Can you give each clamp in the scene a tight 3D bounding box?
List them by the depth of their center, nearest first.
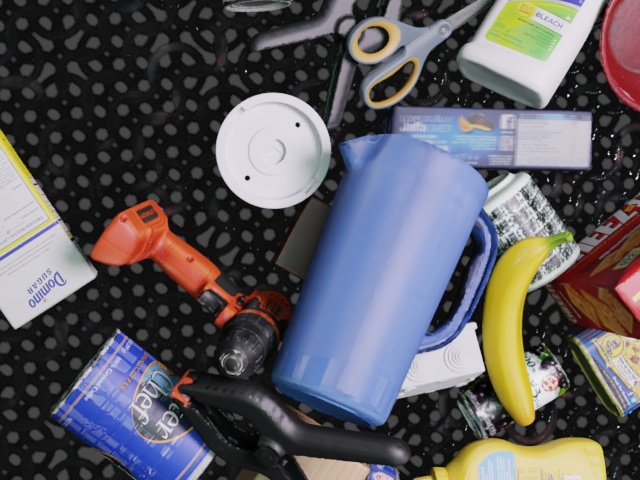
[{"bbox_3d":[-0.031,0.175,0.928,0.210,0.036,0.165,37,129,0],"label":"clamp"},{"bbox_3d":[0.013,-0.205,1.035,0.120,0.039,0.171,36,85,-26],"label":"clamp"}]

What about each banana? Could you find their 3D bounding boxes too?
[{"bbox_3d":[0.185,0.078,1.008,0.037,0.070,0.198,-13,117,-46],"label":"banana"}]

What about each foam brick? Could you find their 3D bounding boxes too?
[{"bbox_3d":[-0.007,0.001,1.040,0.053,0.051,0.078,30,89,-6],"label":"foam brick"}]

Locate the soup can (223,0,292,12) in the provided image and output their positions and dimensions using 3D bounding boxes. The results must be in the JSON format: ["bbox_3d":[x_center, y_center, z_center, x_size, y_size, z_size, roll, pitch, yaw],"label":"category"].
[{"bbox_3d":[-0.063,-0.273,1.012,0.068,0.068,0.102,-4,93,-7],"label":"soup can"}]

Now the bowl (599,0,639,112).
[{"bbox_3d":[0.339,-0.206,1.058,0.162,0.055,0.162,-4,108,-13],"label":"bowl"}]

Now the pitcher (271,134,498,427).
[{"bbox_3d":[0.058,0.041,0.952,0.149,0.145,0.242,18,74,19],"label":"pitcher"}]

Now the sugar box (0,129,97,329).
[{"bbox_3d":[-0.297,-0.014,1.007,0.093,0.048,0.176,-33,100,-4],"label":"sugar box"}]

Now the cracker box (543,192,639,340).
[{"bbox_3d":[0.314,0.014,0.997,0.164,0.214,0.072,-38,95,-4],"label":"cracker box"}]

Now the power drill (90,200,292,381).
[{"bbox_3d":[-0.115,0.046,0.972,0.187,0.184,0.057,39,101,0],"label":"power drill"}]

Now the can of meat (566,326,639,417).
[{"bbox_3d":[0.310,0.117,1.081,0.084,0.057,0.102,-32,95,-3],"label":"can of meat"}]

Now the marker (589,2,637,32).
[{"bbox_3d":[0.305,-0.235,1.083,0.121,0.020,0.020,-24,95,-5],"label":"marker"}]

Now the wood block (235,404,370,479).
[{"bbox_3d":[-0.050,0.274,1.027,0.090,0.091,0.206,34,88,-7],"label":"wood block"}]

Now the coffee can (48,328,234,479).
[{"bbox_3d":[-0.167,0.166,1.002,0.140,0.103,0.103,39,88,-7],"label":"coffee can"}]

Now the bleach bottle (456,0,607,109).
[{"bbox_3d":[0.237,-0.259,1.049,0.103,0.068,0.251,27,83,15],"label":"bleach bottle"}]

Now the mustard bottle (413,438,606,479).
[{"bbox_3d":[0.186,0.248,1.070,0.191,0.058,0.096,1,90,-7],"label":"mustard bottle"}]

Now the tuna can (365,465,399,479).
[{"bbox_3d":[0.042,0.256,1.040,0.033,0.086,0.086,27,89,-5],"label":"tuna can"}]

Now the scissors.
[{"bbox_3d":[0.103,-0.215,1.042,0.201,0.016,0.096,-47,119,-7],"label":"scissors"}]
